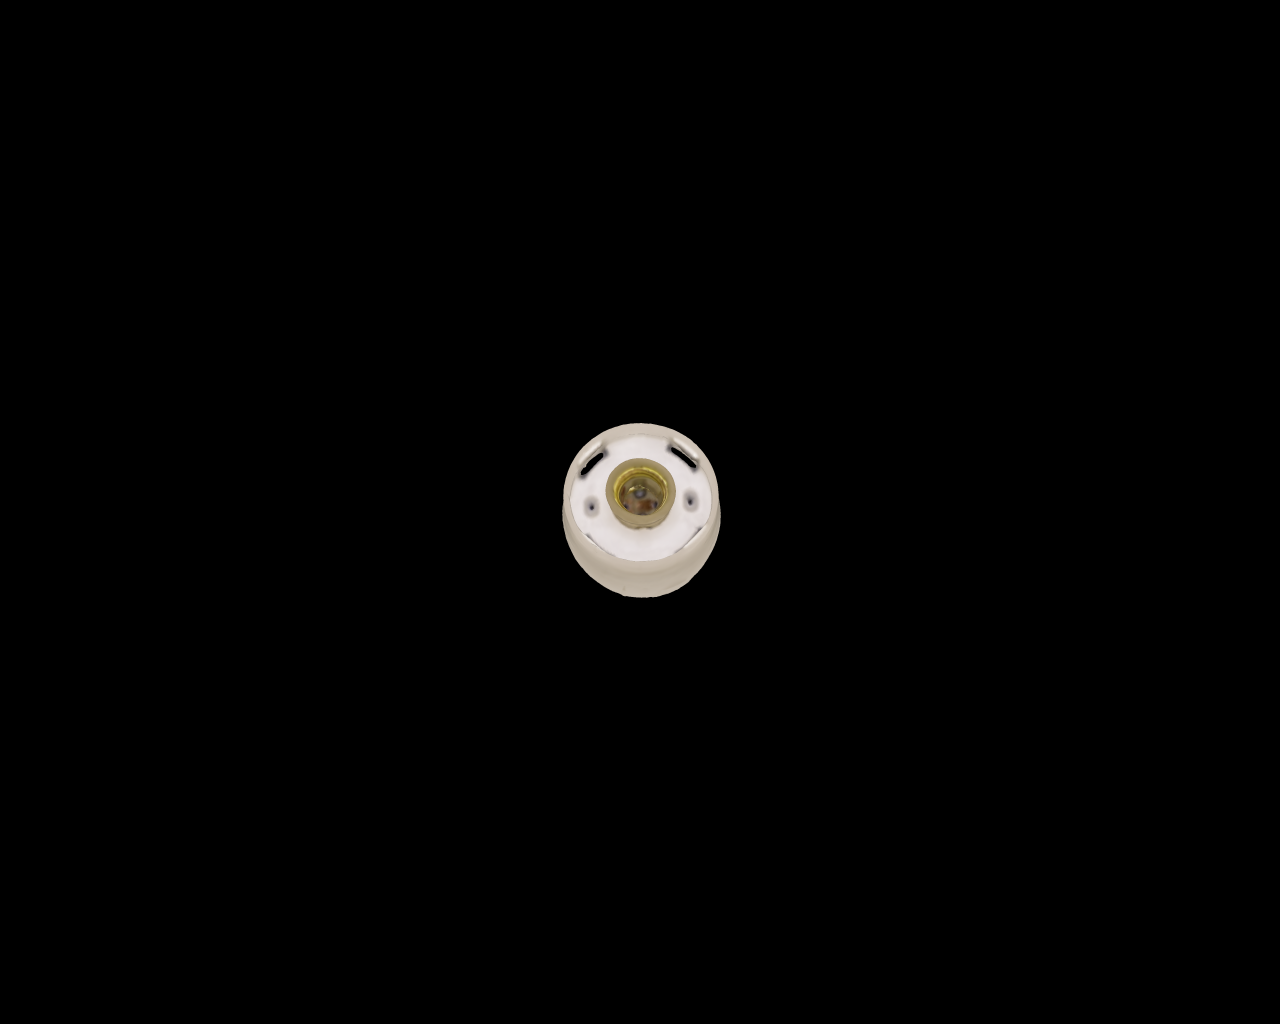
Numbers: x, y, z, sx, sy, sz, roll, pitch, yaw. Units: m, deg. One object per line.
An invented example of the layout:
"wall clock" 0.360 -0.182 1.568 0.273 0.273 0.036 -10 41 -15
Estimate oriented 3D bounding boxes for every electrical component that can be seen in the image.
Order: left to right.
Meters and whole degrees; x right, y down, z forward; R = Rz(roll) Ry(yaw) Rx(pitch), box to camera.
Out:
"electrical component" 0.001 -0.003 0.650 0.099 0.099 0.064 0 -19 0
